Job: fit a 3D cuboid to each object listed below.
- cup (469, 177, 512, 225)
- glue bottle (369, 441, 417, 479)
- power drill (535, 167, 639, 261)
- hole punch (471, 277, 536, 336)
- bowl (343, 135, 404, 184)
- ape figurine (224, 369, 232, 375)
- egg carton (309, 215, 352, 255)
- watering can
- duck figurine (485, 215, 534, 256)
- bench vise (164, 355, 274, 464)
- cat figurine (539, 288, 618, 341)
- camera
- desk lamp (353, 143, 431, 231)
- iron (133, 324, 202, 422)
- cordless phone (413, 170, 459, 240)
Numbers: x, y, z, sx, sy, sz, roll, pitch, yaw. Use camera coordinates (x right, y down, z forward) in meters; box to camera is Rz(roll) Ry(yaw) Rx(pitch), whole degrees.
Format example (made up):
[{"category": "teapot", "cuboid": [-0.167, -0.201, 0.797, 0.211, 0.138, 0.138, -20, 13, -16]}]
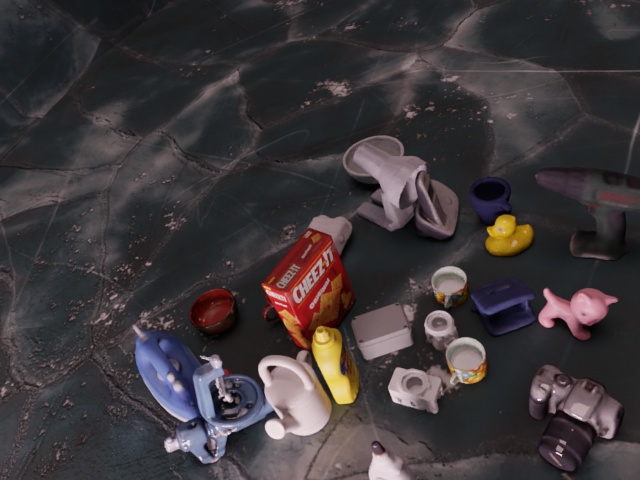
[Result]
[{"category": "cup", "cuboid": [0.395, -0.075, 1.297, 0.092, 0.095, 0.117, -29, 44, -7]}, {"category": "glue bottle", "cuboid": [0.109, 0.365, 0.921, 0.078, 0.173, 0.037, 6, 50, 26]}, {"category": "power drill", "cuboid": [0.549, -0.056, 1.136, 0.228, 0.209, 0.076, 4, 49, 25]}, {"category": "hole punch", "cuboid": [0.356, 0.118, 1.127, 0.108, 0.091, 0.101, -21, 43, 0]}, {"category": "bowl", "cuboid": [0.149, -0.202, 1.533, 0.167, 0.075, 0.167, -11, 45, 11]}, {"category": "ape figurine", "cuboid": [-0.190, 0.296, 1.166, 0.076, 0.092, 0.077, -17, 44, 5]}, {"category": "egg carton", "cuboid": [0.013, 0.005, 1.388, 0.107, 0.070, 0.150, 7, 50, 27]}, {"category": "watering can", "cuboid": [-0.050, 0.279, 1.053, 0.101, 0.194, 0.172, -16, 44, 7]}, {"category": "duck figurine", "cuboid": [0.410, -0.019, 1.244, 0.104, 0.086, 0.077, -16, 44, 7]}, {"category": "bench vise", "cuboid": [-0.196, 0.315, 1.056, 0.121, 0.220, 0.208, 24, 59, 37]}, {"category": "cat figurine", "cuboid": [0.474, 0.122, 1.058, 0.127, 0.118, 0.067, 18, 57, 34]}, {"category": "camera", "cuboid": [0.399, 0.290, 0.934, 0.142, 0.101, 0.137, 24, 60, 37]}, {"category": "desk lamp", "cuboid": [0.163, -0.124, 1.350, 0.202, 0.214, 0.118, 27, 62, 39]}, {"category": "iron", "cuboid": [-0.311, 0.277, 1.195, 0.119, 0.142, 0.257, -39, 46, -17]}, {"category": "cordless phone", "cuboid": [0.260, -0.105, 1.315, 0.094, 0.185, 0.147, -1, 47, 21]}]
